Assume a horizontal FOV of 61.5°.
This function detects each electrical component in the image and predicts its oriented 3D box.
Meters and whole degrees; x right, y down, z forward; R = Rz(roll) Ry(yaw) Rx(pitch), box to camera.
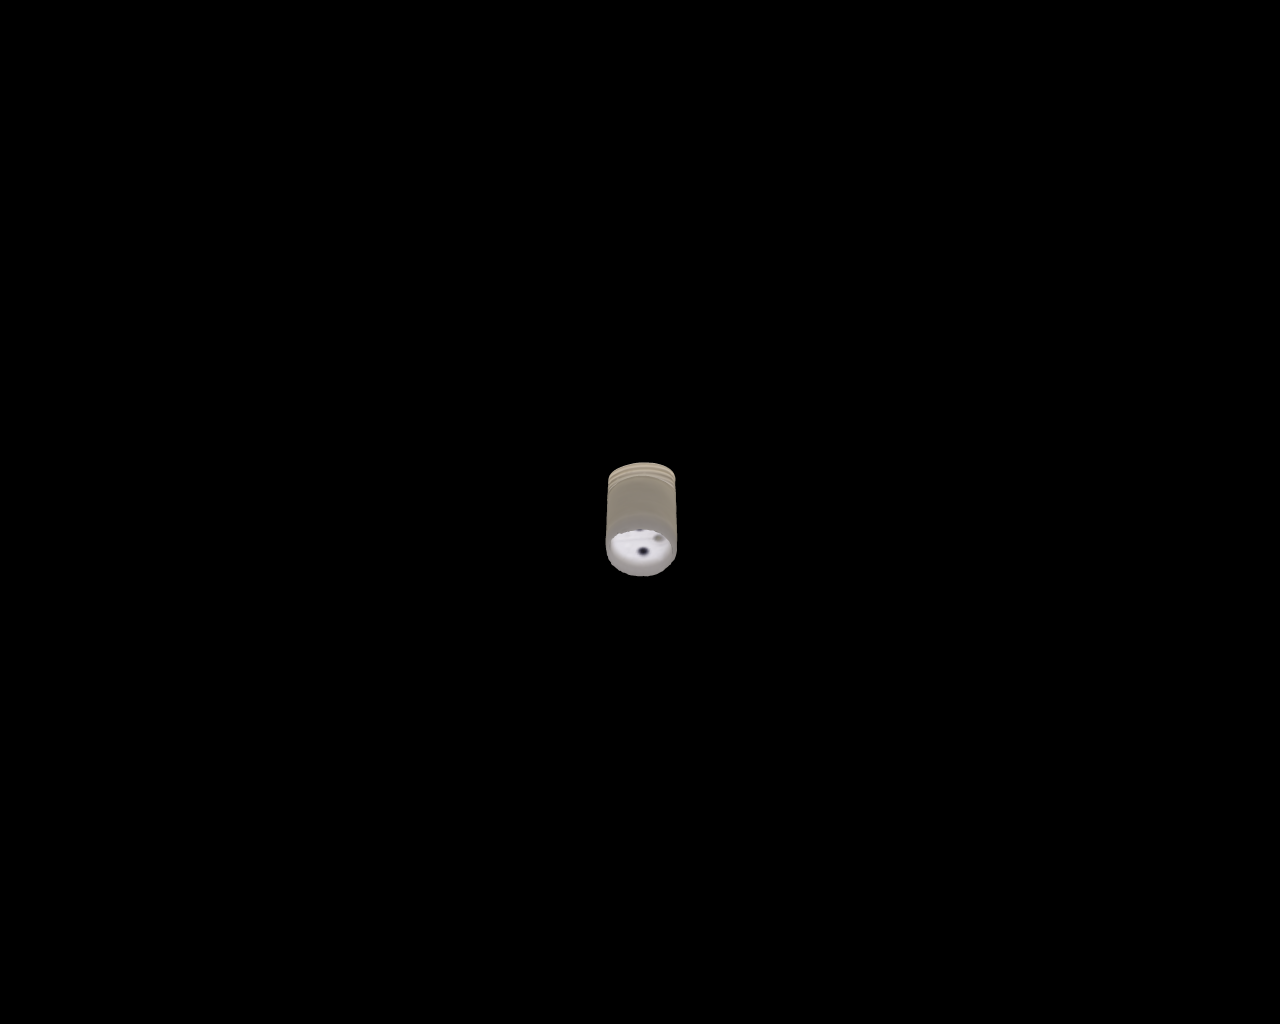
[{"bbox_3d":[0.001,-0.003,0.650,0.043,0.043,0.081,0,43,0],"label":"electrical component"}]
